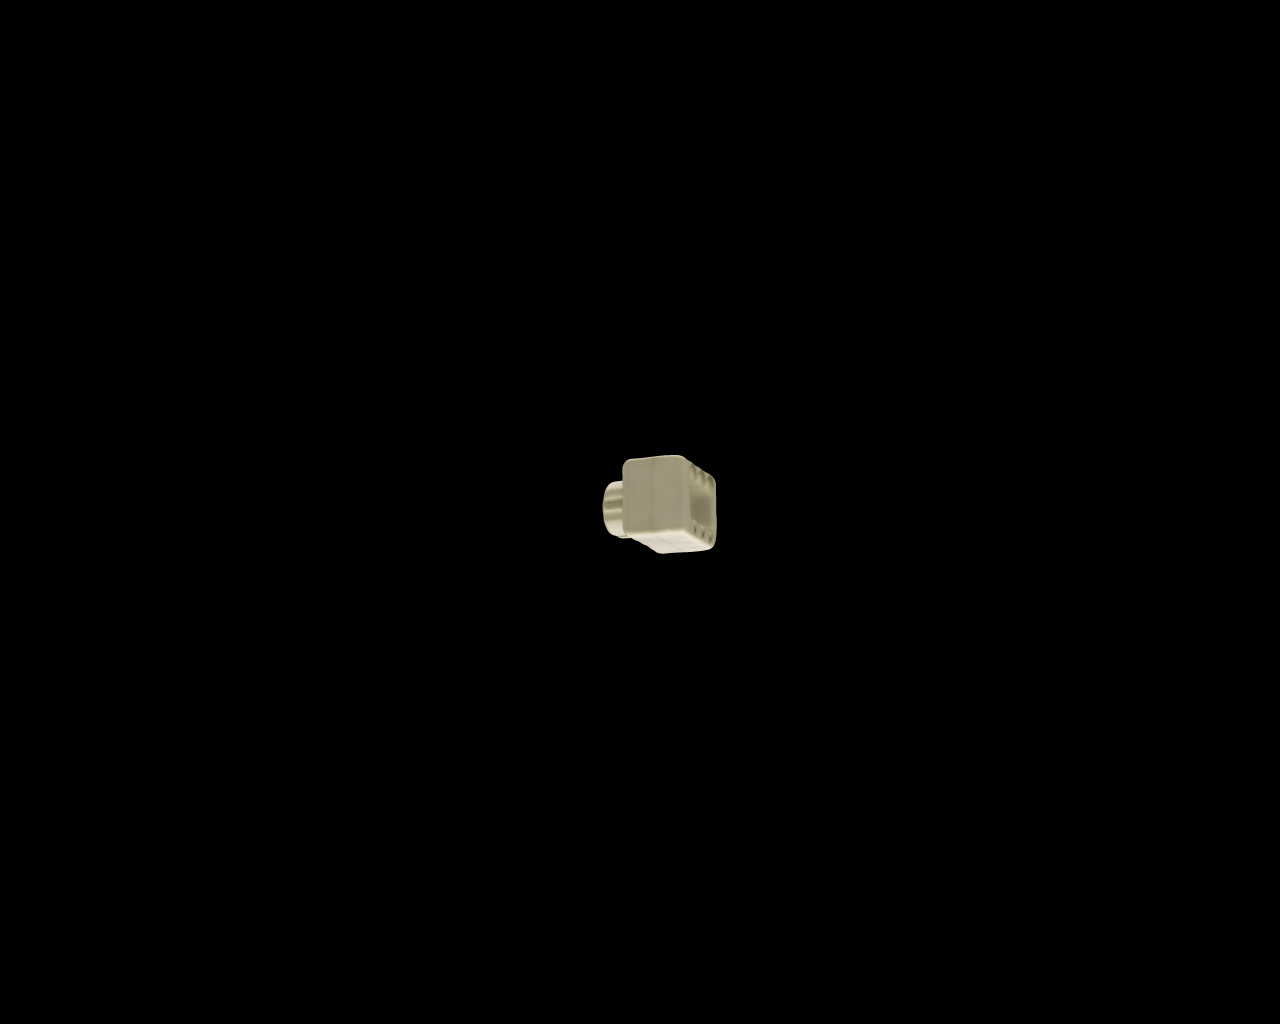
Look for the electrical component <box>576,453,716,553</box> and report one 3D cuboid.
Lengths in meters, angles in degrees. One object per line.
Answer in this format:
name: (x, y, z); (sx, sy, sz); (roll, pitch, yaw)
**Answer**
electrical component: (0.001, -0.003, 0.650); (0.077, 0.047, 0.065); (-4, -12, 19)
